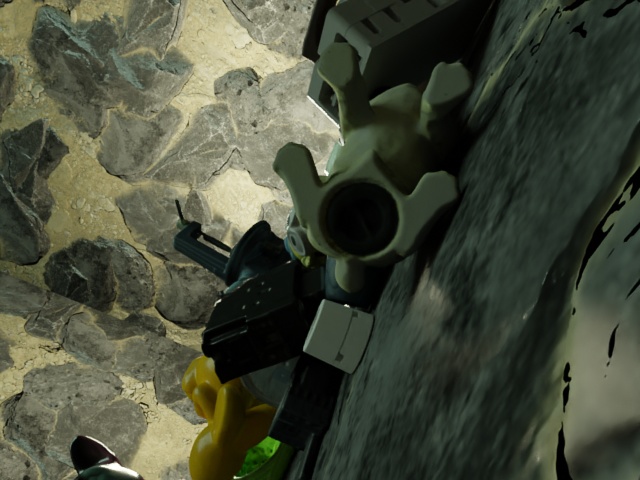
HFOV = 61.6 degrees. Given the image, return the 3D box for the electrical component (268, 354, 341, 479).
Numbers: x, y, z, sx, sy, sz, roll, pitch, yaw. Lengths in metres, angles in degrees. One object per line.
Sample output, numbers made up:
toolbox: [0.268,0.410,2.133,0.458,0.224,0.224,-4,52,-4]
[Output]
electrical component: [-0.018,0.171,0.515,0.074,0.048,0.119,111,-178,-50]

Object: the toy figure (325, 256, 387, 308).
toy figure: [0.040,-0.014,0.518,0.064,0.058,0.154,-4,72,57]

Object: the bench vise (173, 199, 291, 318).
bench vise: [-0.138,0.040,0.828,0.224,0.241,0.128,-50,-18,-37]

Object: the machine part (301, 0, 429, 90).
machine part: [0.089,-0.305,0.793,0.087,0.201,0.200,-65,-3,-55]

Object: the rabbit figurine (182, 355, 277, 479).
rabbit figurine: [-0.110,0.226,0.685,0.162,0.122,0.173,-33,34,48]

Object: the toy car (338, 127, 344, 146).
toy car: [0.080,-0.124,0.706,0.162,0.109,0.102,-90,-3,-60]

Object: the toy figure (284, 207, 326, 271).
toy figure: [-0.003,-0.006,0.720,0.089,0.082,0.180,-36,-13,-10]

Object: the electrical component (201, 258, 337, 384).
electrical component: [-0.048,0.075,0.556,0.115,0.134,0.058,-98,-16,-69]

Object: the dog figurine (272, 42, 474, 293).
dog figurine: [0.055,-0.049,0.429,0.172,0.121,0.190,-65,-14,5]

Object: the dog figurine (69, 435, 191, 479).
dog figurine: [-0.149,0.268,0.510,0.191,0.219,0.108,115,-179,-73]
